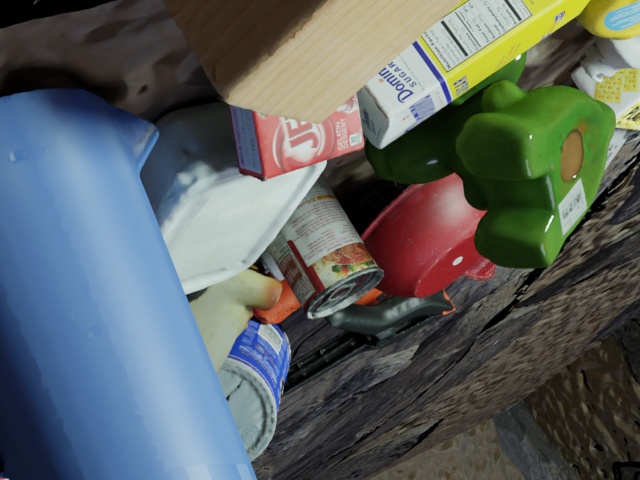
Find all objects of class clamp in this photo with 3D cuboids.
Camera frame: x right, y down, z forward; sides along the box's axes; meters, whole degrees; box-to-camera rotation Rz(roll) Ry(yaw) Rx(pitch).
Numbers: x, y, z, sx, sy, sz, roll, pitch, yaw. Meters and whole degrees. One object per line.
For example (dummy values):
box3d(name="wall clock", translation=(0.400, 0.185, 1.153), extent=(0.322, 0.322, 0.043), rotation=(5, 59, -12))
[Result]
box3d(name="clamp", translation=(0.054, 0.083, 1.058), extent=(0.209, 0.036, 0.165), rotation=(-19, 158, -28))

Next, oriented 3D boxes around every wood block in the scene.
box3d(name="wood block", translation=(0.030, -0.155, 0.487), extent=(0.206, 0.091, 0.090), rotation=(-39, 161, 24))

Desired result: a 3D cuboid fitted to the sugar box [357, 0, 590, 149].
box3d(name="sugar box", translation=(0.101, -0.130, 0.697), extent=(0.176, 0.048, 0.093), rotation=(-37, 174, -5))

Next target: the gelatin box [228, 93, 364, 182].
box3d(name="gelatin box", translation=(-0.015, -0.086, 0.612), extent=(0.073, 0.089, 0.030), rotation=(-20, -157, -31))

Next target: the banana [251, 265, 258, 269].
box3d(name="banana", translation=(-0.141, 0.074, 0.898), extent=(0.198, 0.037, 0.069), rotation=(-39, 147, 10))

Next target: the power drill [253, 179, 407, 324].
box3d(name="power drill", translation=(0.037, 0.013, 1.008), extent=(0.185, 0.057, 0.187), rotation=(-38, 159, 20))

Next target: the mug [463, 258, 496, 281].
box3d(name="mug", translation=(0.168, -0.025, 1.083), extent=(0.082, 0.093, 0.117), rotation=(-49, -173, 32))

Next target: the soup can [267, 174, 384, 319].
box3d(name="soup can", translation=(-0.005, 0.001, 0.826), extent=(0.068, 0.102, 0.068), rotation=(-28, 162, -10))

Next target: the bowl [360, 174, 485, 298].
box3d(name="bowl", translation=(0.101, 0.000, 0.926), extent=(0.162, 0.055, 0.162), rotation=(-33, 159, -15))

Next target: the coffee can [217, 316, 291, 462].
box3d(name="coffee can", translation=(-0.083, 0.126, 0.949), extent=(0.103, 0.103, 0.140), rotation=(-35, -169, 12))

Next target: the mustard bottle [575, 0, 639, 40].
box3d(name="mustard bottle", translation=(0.222, -0.192, 0.747), extent=(0.096, 0.058, 0.191), rotation=(-35, 162, -4))

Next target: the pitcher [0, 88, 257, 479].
box3d(name="pitcher", translation=(-0.133, 0.059, 0.547), extent=(0.149, 0.243, 0.144), rotation=(-33, 165, 28))

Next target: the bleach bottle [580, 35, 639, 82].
box3d(name="bleach bottle", translation=(0.301, -0.211, 0.822), extent=(0.102, 0.068, 0.251), rotation=(-8, 154, -51))
